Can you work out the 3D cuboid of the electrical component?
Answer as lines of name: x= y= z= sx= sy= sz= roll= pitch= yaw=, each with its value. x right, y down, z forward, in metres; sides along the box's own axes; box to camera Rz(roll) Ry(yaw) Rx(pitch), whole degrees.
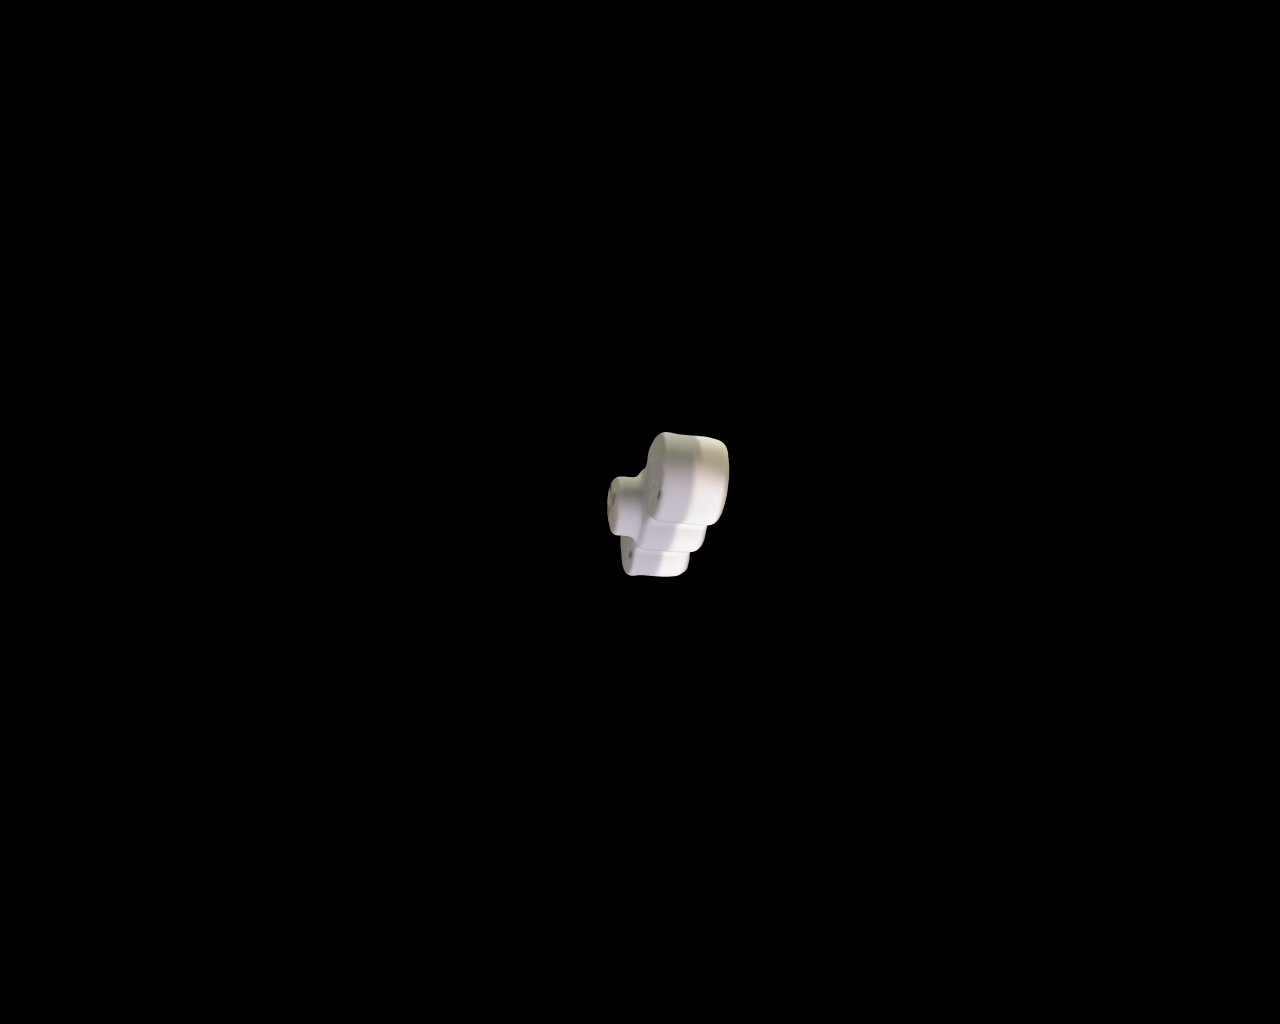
electrical component: x=0.001 y=-0.003 z=0.650 sx=0.074 sy=0.052 sz=0.138 roll=5 pitch=-24 yaw=-10
